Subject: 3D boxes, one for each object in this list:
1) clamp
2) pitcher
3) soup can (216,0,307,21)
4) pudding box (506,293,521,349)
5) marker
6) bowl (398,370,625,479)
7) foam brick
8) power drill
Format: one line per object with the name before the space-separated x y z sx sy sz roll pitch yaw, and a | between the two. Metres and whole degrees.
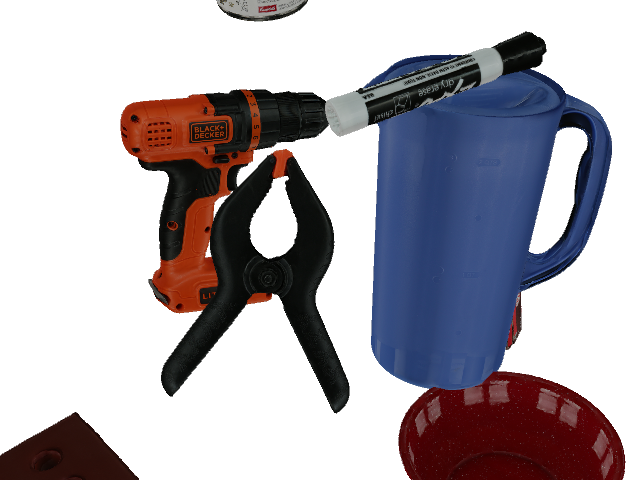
clamp | -0.044 0.028 0.681 0.120 0.171 0.039 -2 1 -9
pitcher | 0.112 -0.010 0.814 0.144 0.243 0.149 -19 35 -37
soup can | -0.042 -0.207 0.712 0.068 0.102 0.068 -2 42 2
pudding box | 0.149 0.056 1.093 0.114 0.039 0.090 20 -33 26
marker | 0.060 -0.080 0.536 0.121 0.020 0.020 -21 6 -15
bowl | 0.137 0.168 0.784 0.162 0.055 0.162 -1 34 0
foam brick | -0.111 0.130 0.493 0.052 0.051 0.078 -29 43 -29
power drill | -0.079 -0.037 0.924 0.184 0.188 0.057 -7 21 -22
